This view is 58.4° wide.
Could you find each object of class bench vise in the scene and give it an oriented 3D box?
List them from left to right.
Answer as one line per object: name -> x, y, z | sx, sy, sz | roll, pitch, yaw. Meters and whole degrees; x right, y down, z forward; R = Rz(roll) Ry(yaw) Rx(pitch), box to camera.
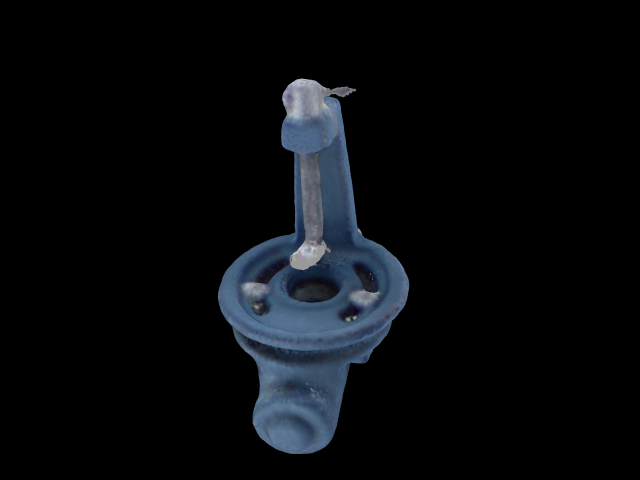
bench vise -> -0.008, 0.002, 0.399 | 0.121, 0.220, 0.207 | -2, 16, -6
